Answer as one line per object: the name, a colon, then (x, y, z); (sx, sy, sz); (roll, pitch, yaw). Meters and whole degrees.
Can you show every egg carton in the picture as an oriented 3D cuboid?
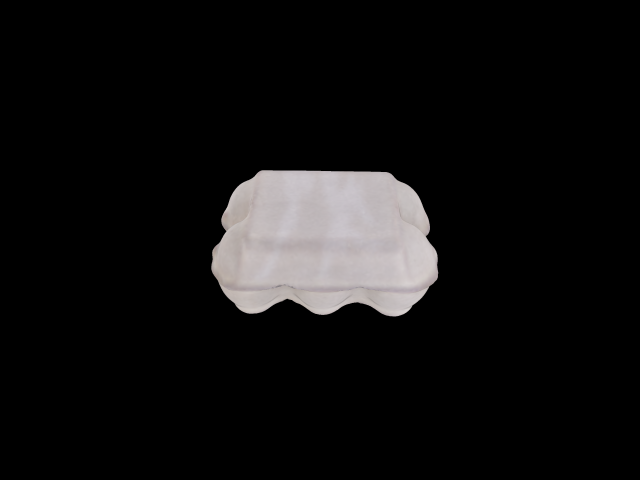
egg carton: (0.004, 0.001, 0.400); (0.150, 0.069, 0.107); (0, 39, 0)
